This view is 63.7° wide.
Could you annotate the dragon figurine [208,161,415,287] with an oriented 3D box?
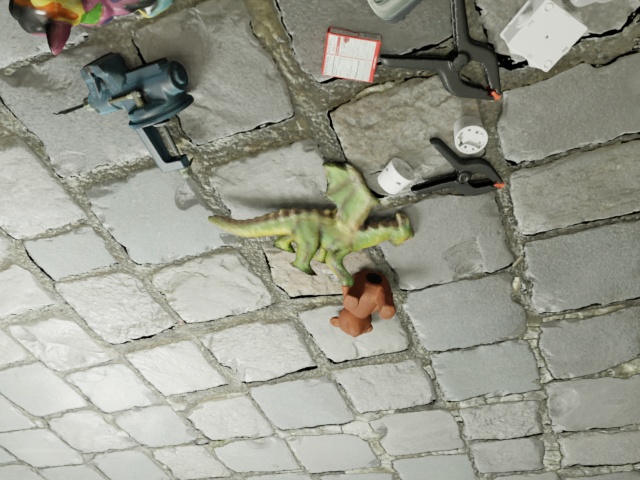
[{"bbox_3d":[0.003,-0.052,1.038,0.409,0.124,0.239,21,111,-14],"label":"dragon figurine"}]
